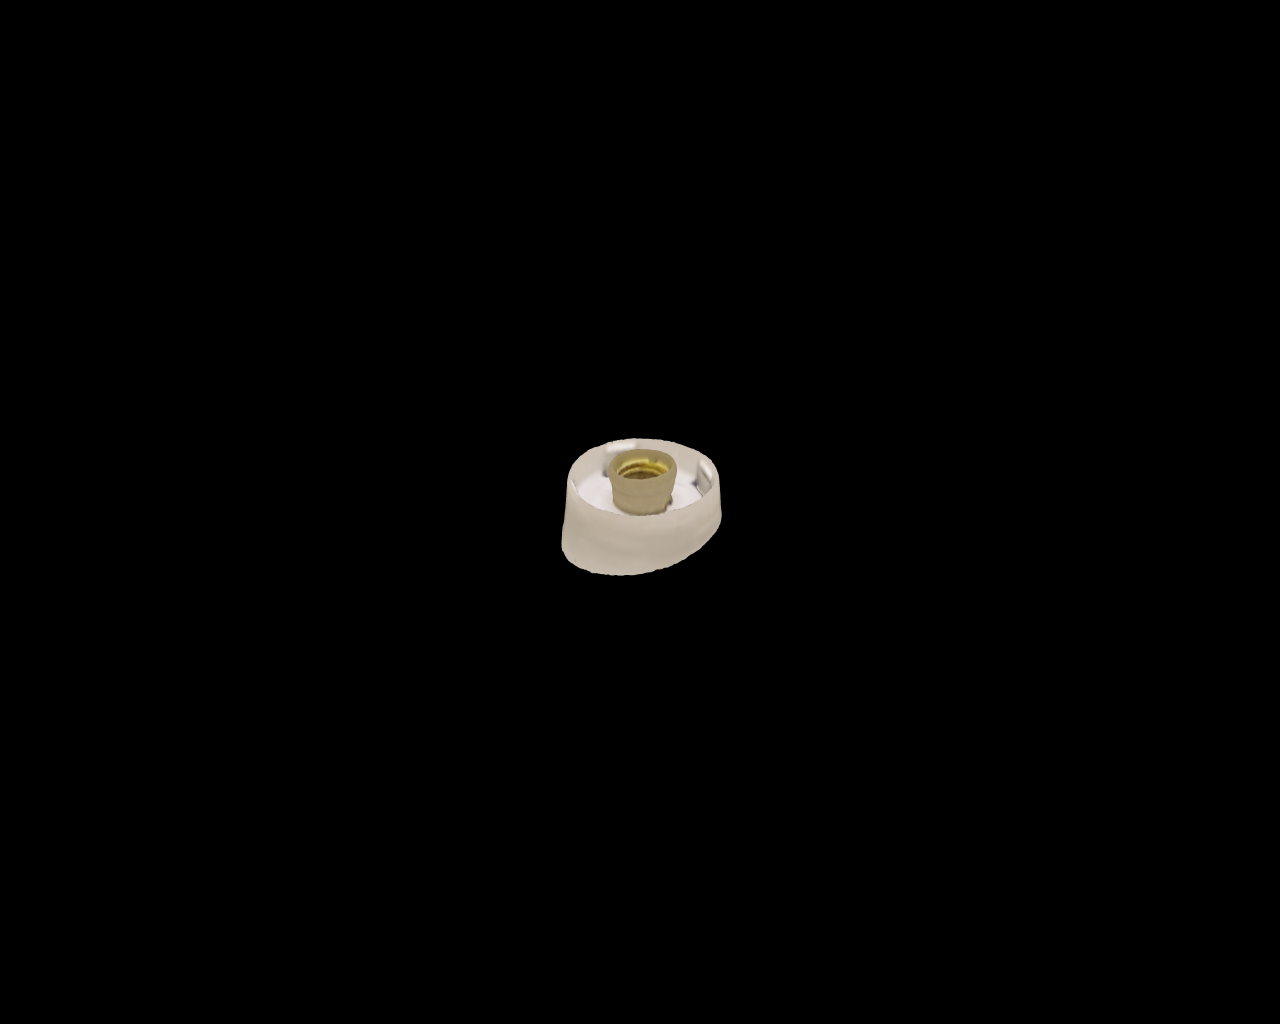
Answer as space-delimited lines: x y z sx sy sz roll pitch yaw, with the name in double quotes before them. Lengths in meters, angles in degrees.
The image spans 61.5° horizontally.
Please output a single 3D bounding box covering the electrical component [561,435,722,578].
"electrical component" 0.001 -0.003 0.650 0.099 0.064 0.099 0 33 0
